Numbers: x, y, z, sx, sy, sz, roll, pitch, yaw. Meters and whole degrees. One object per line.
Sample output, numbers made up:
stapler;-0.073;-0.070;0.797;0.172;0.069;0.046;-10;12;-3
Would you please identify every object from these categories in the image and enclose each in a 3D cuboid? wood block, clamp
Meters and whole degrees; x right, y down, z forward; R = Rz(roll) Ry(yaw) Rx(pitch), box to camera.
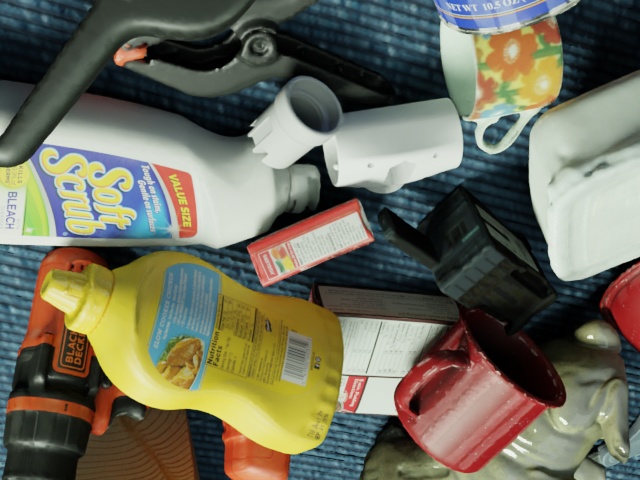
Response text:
wood block;-0.127;0.234;0.806;0.090;0.091;0.206;-10;125;-7
clamp;-0.108;-0.150;0.550;0.210;0.036;0.164;-24;100;-1
clamp;-0.030;-0.128;0.604;0.171;0.039;0.120;-2;127;-15

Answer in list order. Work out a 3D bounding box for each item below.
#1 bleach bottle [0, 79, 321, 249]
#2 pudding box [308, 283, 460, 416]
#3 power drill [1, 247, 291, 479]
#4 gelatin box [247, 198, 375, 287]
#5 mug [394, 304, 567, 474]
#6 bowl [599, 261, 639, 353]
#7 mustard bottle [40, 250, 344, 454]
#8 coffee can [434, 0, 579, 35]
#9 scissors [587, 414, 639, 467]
bleach bottle;-0.122;-0.044;0.632;0.250;0.068;0.103;2;125;-16
pudding box;0.039;0.081;0.767;0.113;0.039;0.090;5;120;-19
power drill;-0.107;0.111;0.686;0.187;0.184;0.057;19;156;-31
gelatin box;-0.004;0.001;0.673;0.073;0.089;0.030;-23;91;2
mug;0.096;0.100;0.713;0.117;0.093;0.082;15;123;-47
bowl;0.285;0.054;0.755;0.162;0.055;0.162;-5;149;-3
mustard bottle;-0.078;0.059;0.652;0.191;0.096;0.058;24;149;-25
coffee can;0.083;-0.192;0.546;0.103;0.103;0.140;-27;126;7
scissors;0.247;0.161;0.882;0.201;0.016;0.096;-12;124;-4
